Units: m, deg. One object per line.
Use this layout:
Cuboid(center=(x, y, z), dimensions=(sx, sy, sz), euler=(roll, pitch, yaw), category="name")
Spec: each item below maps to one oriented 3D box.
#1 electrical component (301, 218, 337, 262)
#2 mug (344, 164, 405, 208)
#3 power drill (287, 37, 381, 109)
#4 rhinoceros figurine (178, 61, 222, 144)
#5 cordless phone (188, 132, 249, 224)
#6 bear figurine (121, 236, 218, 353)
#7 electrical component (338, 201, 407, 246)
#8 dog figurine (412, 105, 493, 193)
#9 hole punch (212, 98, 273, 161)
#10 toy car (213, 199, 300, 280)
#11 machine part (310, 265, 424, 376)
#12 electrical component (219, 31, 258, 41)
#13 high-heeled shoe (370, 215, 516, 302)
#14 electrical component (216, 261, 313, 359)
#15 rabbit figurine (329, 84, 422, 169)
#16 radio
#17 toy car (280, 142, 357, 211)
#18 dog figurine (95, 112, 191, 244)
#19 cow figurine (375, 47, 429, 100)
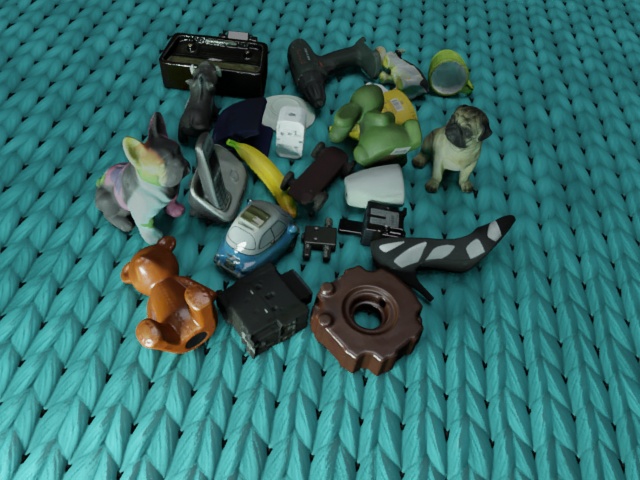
Cuboid(center=(-0.002, -0.003, 0.961), dimensions=(0.063, 0.021, 0.094), euler=(6, 53, 0), category="electrical component")
Cuboid(center=(0.099, -0.105, 1.021), dimensions=(0.107, 0.080, 0.110), euler=(-6, 36, -4), category="mug")
Cuboid(center=(0.034, -0.393, 1.248), dimensions=(0.207, 0.085, 0.232), euler=(-20, 54, -12), category="power drill")
Cuboid(center=(-0.248, -0.282, 1.101), dimensions=(0.073, 0.112, 0.190), euler=(5, 59, 0), category="rhinoceros figurine")
Cuboid(center=(-0.186, -0.133, 0.941), dimensions=(0.089, 0.184, 0.147), euler=(8, 51, 6), category="cordless phone")
Cuboid(center=(-0.236, 0.070, 0.811), dimensions=(0.120, 0.131, 0.196), euler=(-34, 67, -9), category="bear figurine")
Cuboid(center=(0.096, -0.029, 0.978), dimensions=(0.119, 0.047, 0.075), euler=(13, 51, 2), category="electrical component")
Cuboid(center=(0.264, -0.206, 1.046), dimensions=(0.121, 0.190, 0.172), euler=(-9, 52, -13), category="dog figurine")
Cuboid(center=(-0.158, -0.224, 1.081), dimensions=(0.116, 0.092, 0.142), euler=(4, 55, 2), category="hole punch")
Cuboid(center=(-0.108, -0.014, 0.908), dimensions=(0.109, 0.102, 0.162), euler=(31, 53, 19), category="toy car")
Cuboid(center=(0.076, 0.122, 0.850), dimensions=(0.179, 0.056, 0.179), euler=(4, 52, -5), category="machine part")
Cuboid(center=(-0.195, -0.472, 1.302), dimensions=(0.102, 0.045, 0.078), euler=(-2, 80, -4), category="electrical component")
Cuboid(center=(0.211, -0.003, 0.933), dimensions=(0.249, 0.086, 0.145), euler=(-38, 76, -15), category="high-heeled shoe")
Cuboid(center=(-0.081, 0.102, 0.847), dimensions=(0.134, 0.058, 0.115), euler=(-30, 62, -26), category="electrical component")
Cuboid(center=(0.098, -0.227, 1.069), dimensions=(0.159, 0.121, 0.170), euler=(-13, 71, -13), category="rabbit figurine")
Cuboid(center=(-0.232, -0.396, 1.215), dimensions=(0.230, 0.073, 0.131), euler=(8, 52, 0), category="radio")
Cuboid(center=(-0.003, -0.120, 1.023), dimensions=(0.089, 0.053, 0.202), euler=(33, 43, 3), category="toy car")
Cuboid(center=(-0.300, -0.113, 0.892), dimensions=(0.192, 0.219, 0.108), euler=(26, 50, 13), category="dog figurine")
Cuboid(center=(0.192, -0.400, 1.269), dimensions=(0.098, 0.068, 0.167), euler=(-10, 57, -21), category="cow figurine")
